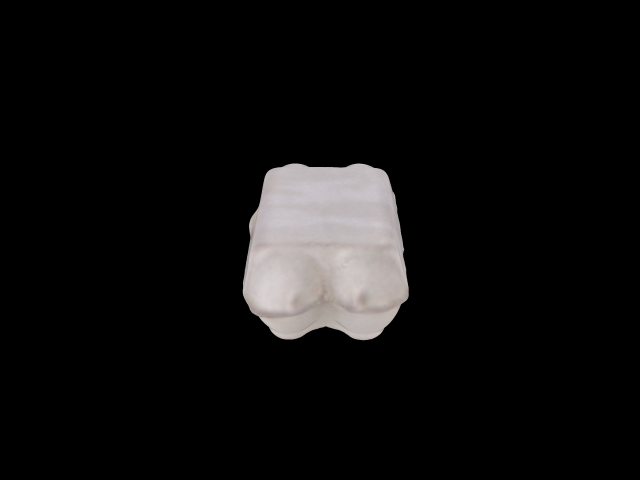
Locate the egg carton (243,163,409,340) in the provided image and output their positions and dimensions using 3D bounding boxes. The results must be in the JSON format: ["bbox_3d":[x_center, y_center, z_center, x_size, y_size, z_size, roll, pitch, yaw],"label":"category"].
[{"bbox_3d":[0.004,0.001,0.400,0.107,0.069,0.150,0,37,0],"label":"egg carton"}]
